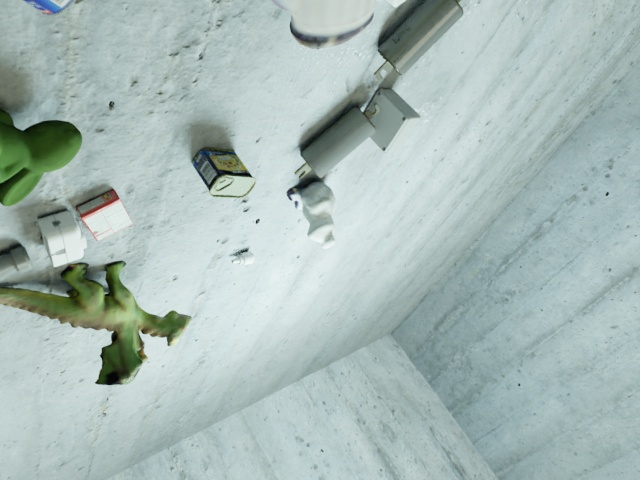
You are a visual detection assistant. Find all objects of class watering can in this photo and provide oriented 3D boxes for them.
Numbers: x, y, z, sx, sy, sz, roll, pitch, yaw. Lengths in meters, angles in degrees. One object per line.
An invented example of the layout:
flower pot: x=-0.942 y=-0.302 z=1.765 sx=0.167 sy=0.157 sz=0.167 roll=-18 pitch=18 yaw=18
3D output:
watering can: x=0.063 y=-0.422 z=0.789 sx=0.350 sy=0.105 sz=0.219 roll=-26 pitch=155 yaw=-18

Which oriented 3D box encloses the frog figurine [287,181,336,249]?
frog figurine: x=0.004 y=-0.066 z=1.302 sx=0.124 sy=0.162 sz=0.134 roll=-30 pitch=155 yaw=-18

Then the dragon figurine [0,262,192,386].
dragon figurine: x=-0.438 y=0.177 z=1.036 sx=0.120 sy=0.246 sz=0.411 roll=-45 pitch=157 yaw=29
